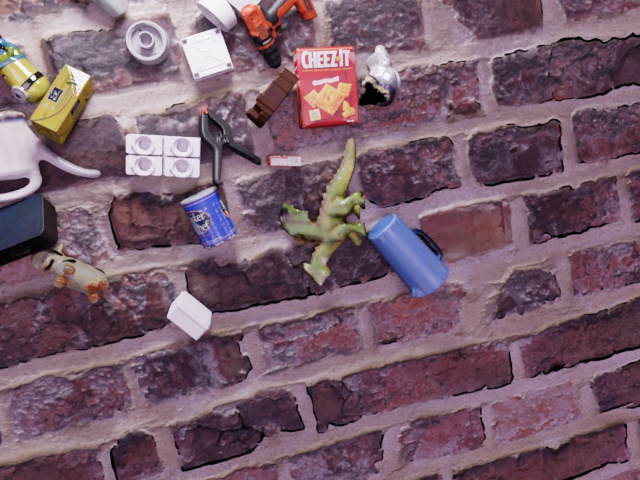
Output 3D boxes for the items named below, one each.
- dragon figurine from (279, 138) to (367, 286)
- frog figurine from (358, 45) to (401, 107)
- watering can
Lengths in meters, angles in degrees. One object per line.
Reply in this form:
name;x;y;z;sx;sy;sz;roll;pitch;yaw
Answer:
dragon figurine;0.004;-0.074;1.467;0.243;0.123;0.407;-7;99;-1
frog figurine;0.177;-0.456;1.433;0.123;0.134;0.162;14;62;21
watering can;-0.757;-0.218;1.299;0.349;0.104;0.223;-15;99;-23
